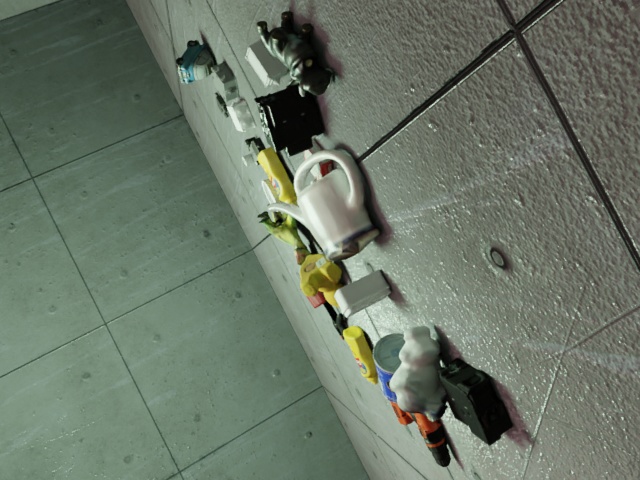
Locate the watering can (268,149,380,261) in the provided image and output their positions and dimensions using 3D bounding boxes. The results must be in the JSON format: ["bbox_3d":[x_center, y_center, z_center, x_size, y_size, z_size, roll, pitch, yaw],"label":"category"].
[{"bbox_3d":[0.003,-0.056,1.109,0.342,0.105,0.225,-34,80,56],"label":"watering can"}]

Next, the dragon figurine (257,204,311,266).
[{"bbox_3d":[-0.093,-0.003,1.709,0.241,0.122,0.414,58,180,-14],"label":"dragon figurine"}]

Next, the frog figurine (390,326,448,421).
[{"bbox_3d":[0.190,0.255,1.017,0.159,0.139,0.121,62,150,-1],"label":"frog figurine"}]
